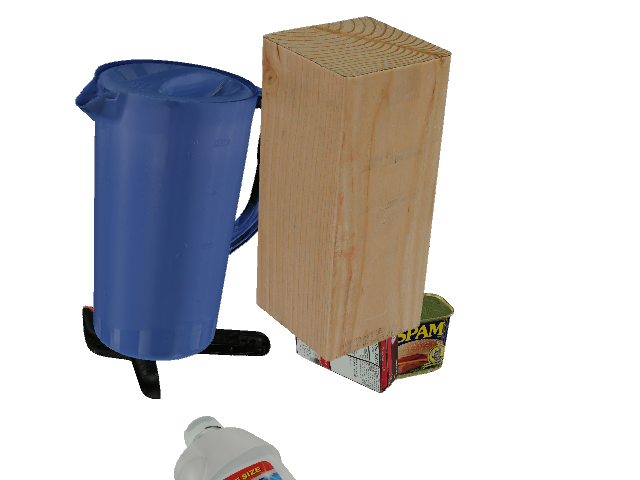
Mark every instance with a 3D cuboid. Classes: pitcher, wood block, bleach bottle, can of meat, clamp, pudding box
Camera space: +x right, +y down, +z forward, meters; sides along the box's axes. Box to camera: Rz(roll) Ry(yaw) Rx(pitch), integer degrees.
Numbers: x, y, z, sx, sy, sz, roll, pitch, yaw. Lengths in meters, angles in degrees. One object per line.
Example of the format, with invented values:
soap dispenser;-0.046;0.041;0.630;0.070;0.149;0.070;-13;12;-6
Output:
pitcher;-0.122;-0.026;0.913;0.149;0.243;0.145;12;22;8
wood block;0.018;-0.036;0.728;0.090;0.206;0.091;-18;35;-33
bleach bottle;-0.047;0.207;0.722;0.102;0.068;0.251;-16;34;-19
can of meat;0.108;0.119;1.313;0.101;0.084;0.057;-8;29;-25
clamp;-0.180;0.107;1.094;0.210;0.036;0.164;12;18;31
pudding box;0.025;0.096;1.098;0.114;0.090;0.039;20;43;27
